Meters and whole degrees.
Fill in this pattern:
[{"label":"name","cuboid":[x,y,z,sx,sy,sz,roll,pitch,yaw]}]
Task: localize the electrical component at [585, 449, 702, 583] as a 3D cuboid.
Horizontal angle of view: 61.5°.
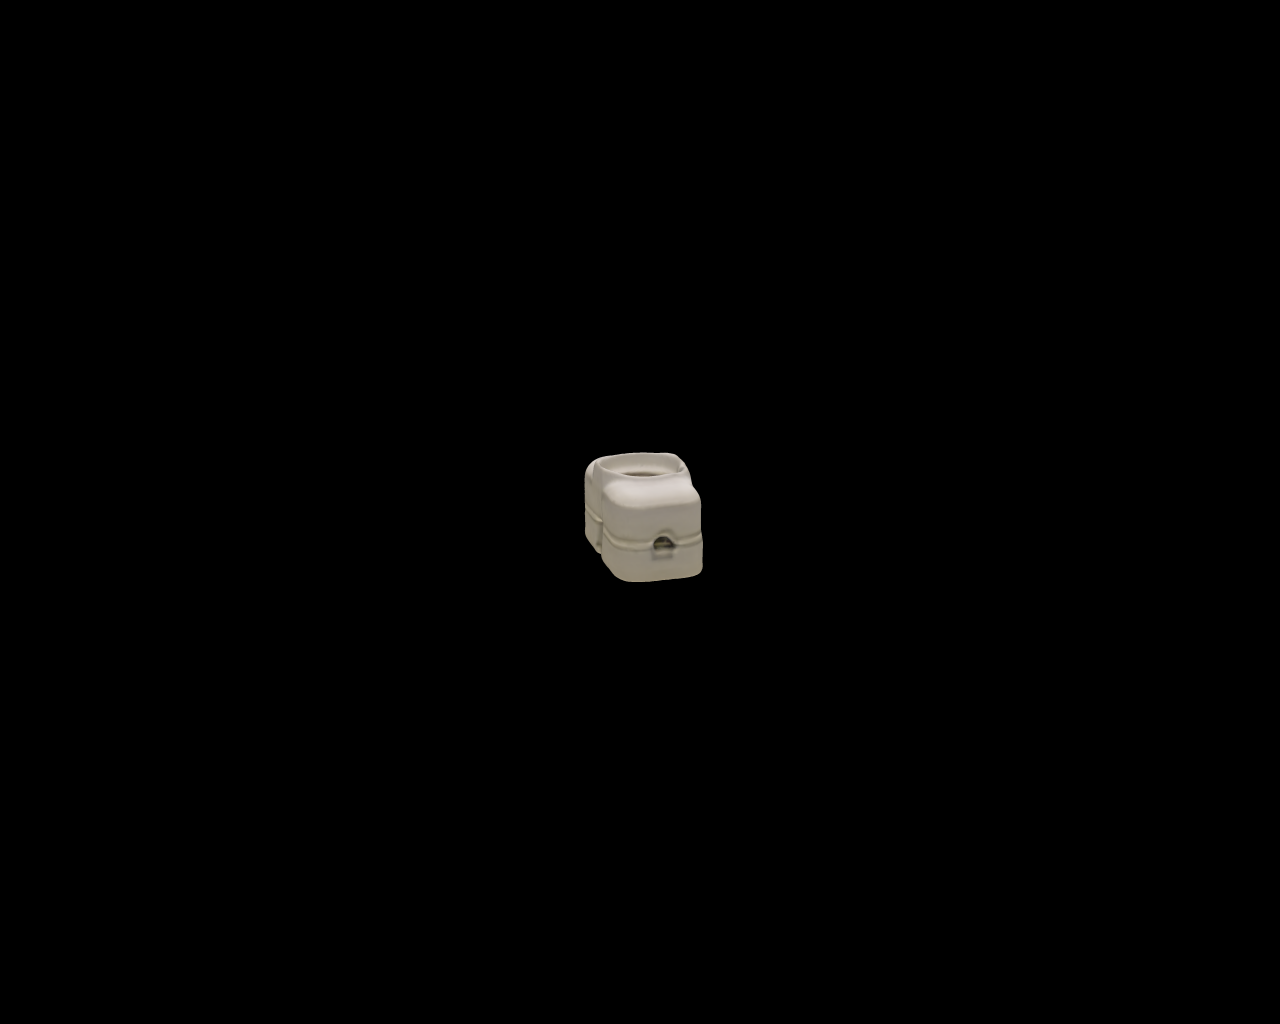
[{"label":"electrical component","cuboid":[0.001,-0.003,0.650,0.054,0.059,0.095,-5,19,-15]}]
